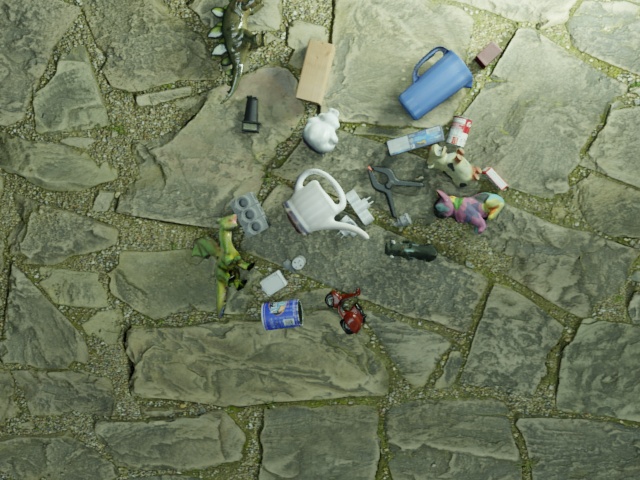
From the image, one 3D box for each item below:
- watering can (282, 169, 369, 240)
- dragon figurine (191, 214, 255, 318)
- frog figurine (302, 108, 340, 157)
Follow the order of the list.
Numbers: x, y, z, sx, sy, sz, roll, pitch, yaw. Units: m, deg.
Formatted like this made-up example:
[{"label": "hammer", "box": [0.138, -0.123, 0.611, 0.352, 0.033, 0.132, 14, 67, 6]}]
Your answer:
[{"label": "watering can", "box": [0.006, -0.094, 1.859, 0.223, 0.103, 0.351, -36, 74, 8]}, {"label": "dragon figurine", "box": [-0.389, 0.085, 1.950, 0.245, 0.123, 0.404, 38, 114, 19]}, {"label": "frog figurine", "box": [0.016, -0.391, 1.837, 0.139, 0.123, 0.157, 48, 112, 18]}]
